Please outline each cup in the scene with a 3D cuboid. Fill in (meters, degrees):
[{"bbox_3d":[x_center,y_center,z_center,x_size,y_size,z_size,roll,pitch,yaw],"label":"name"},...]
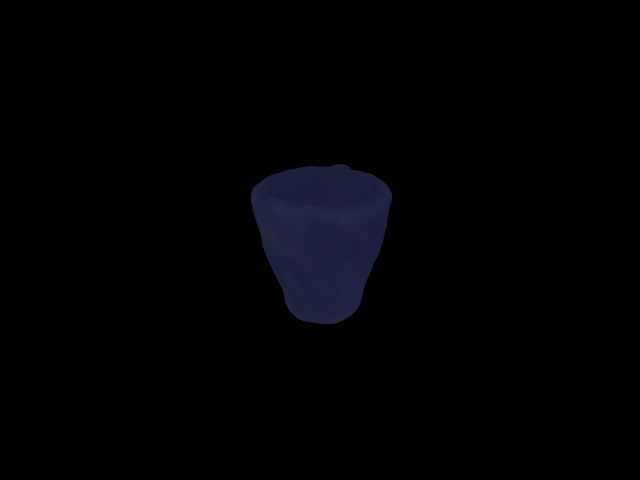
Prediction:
[{"bbox_3d":[0.004,0.001,0.400,0.091,0.095,0.118,5,25,11],"label":"cup"}]
